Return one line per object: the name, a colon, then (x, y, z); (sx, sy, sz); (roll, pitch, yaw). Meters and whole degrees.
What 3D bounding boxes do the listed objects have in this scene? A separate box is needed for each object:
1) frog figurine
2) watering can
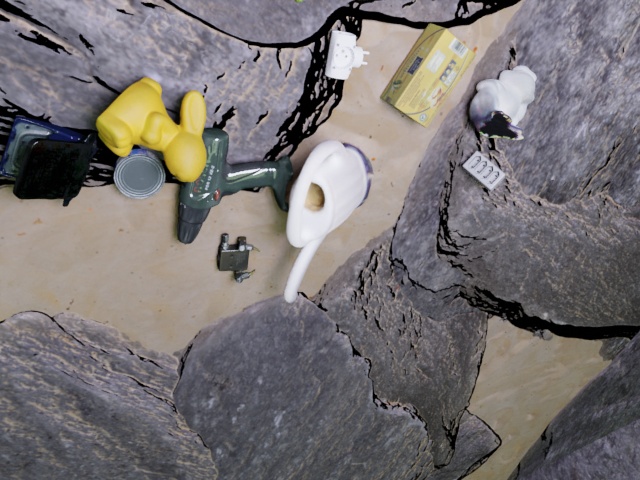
frog figurine: (0.386, -0.301, 1.090); (0.136, 0.122, 0.162); (24, 72, -24)
watering can: (0.003, -0.051, 1.008); (0.228, 0.105, 0.339); (-39, 149, -45)
